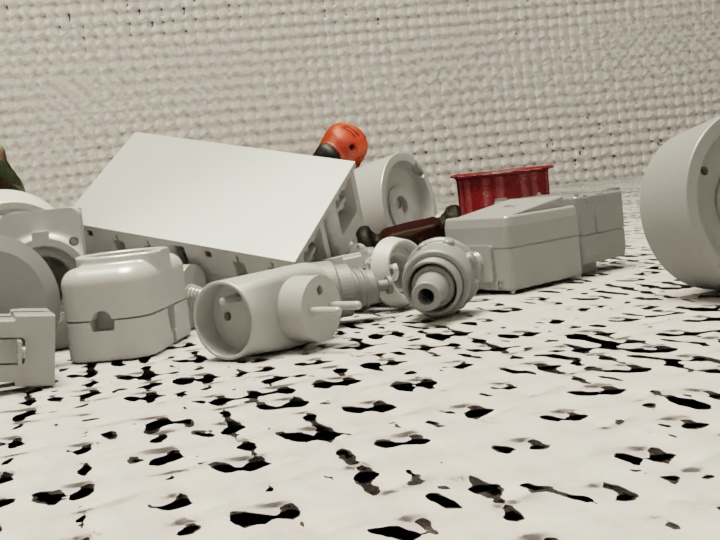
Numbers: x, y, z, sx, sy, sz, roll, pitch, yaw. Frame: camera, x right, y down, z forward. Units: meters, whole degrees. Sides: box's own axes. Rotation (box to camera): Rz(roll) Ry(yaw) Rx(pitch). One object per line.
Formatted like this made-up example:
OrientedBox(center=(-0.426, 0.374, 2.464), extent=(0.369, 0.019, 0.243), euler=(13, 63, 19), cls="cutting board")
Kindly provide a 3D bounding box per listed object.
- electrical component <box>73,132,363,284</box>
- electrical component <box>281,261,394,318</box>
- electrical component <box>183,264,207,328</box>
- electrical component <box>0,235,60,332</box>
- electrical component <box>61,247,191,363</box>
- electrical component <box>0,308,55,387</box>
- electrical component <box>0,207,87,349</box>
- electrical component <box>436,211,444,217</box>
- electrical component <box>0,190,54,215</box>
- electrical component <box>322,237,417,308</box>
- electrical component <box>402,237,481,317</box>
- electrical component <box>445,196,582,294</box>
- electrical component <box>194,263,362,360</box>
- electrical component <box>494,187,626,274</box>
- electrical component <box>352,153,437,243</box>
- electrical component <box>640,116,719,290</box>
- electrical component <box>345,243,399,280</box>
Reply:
OrientedBox(center=(-0.104, -0.034, 0.784), extent=(0.186, 0.060, 0.105), euler=(10, 47, 21), cls="electrical component")
OrientedBox(center=(-0.018, 0.014, 0.675), extent=(0.078, 0.040, 0.040), euler=(-7, 5, -16), cls="electrical component")
OrientedBox(center=(-0.138, 0.019, 0.740), extent=(0.081, 0.043, 0.043), euler=(-3, 6, 34), cls="electrical component")
OrientedBox(center=(-0.218, 0.021, 0.616), extent=(0.080, 0.080, 0.051), euler=(-10, 1, -37), cls="electrical component")
OrientedBox(center=(-0.143, 0.018, 0.662), extent=(0.054, 0.059, 0.095), euler=(-5, 5, 7), cls="electrical component")
OrientedBox(center=(-0.191, 0.040, 0.563), extent=(0.055, 0.048, 0.066), euler=(0, 3, -22), cls="electrical component")
OrientedBox(center=(-0.253, 0.011, 0.698), extent=(0.150, 0.089, 0.062), euler=(-7, 5, -11), cls="electrical component")
OrientedBox(center=(0.100, -0.036, 1.058), extent=(0.045, 0.045, 0.055), euler=(-9, 7, -29), cls="electrical component")
OrientedBox(center=(-0.259, -0.003, 0.796), extent=(0.108, 0.108, 0.060), euler=(-8, 12, -25), cls="electrical component")
OrientedBox(center=(0.012, 0.004, 0.729), extent=(0.055, 0.048, 0.066), euler=(-11, 0, 43), cls="electrical component")
OrientedBox(center=(0.046, 0.008, 0.654), extent=(0.048, 0.048, 0.062), euler=(-4, 12, 16), cls="electrical component")
OrientedBox(center=(0.106, -0.018, 0.773), extent=(0.096, 0.061, 0.062), euler=(-11, 7, -41), cls="electrical component")
OrientedBox(center=(-0.037, 0.021, 0.597), extent=(0.079, 0.043, 0.077), euler=(-2, 7, 34), cls="electrical component")
OrientedBox(center=(0.151, -0.029, 0.842), extent=(0.062, 0.061, 0.096), euler=(-11, 7, -43), cls="electrical component")
OrientedBox(center=(0.025, -0.058, 1.070), extent=(0.060, 0.108, 0.108), euler=(-10, 2, 32), cls="electrical component")
OrientedBox(center=(0.218, -0.038, 0.643), extent=(0.108, 0.108, 0.060), euler=(-8, 0, -23), cls="electrical component")
OrientedBox(center=(0.000, 0.000, 0.805), extent=(0.078, 0.040, 0.040), euler=(-3, 6, 30), cls="electrical component")
